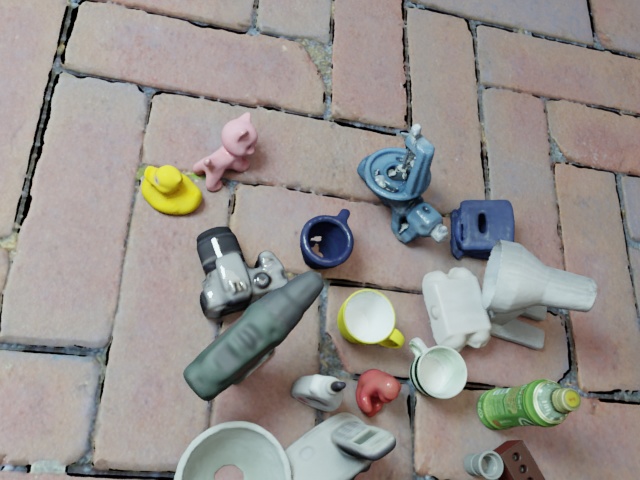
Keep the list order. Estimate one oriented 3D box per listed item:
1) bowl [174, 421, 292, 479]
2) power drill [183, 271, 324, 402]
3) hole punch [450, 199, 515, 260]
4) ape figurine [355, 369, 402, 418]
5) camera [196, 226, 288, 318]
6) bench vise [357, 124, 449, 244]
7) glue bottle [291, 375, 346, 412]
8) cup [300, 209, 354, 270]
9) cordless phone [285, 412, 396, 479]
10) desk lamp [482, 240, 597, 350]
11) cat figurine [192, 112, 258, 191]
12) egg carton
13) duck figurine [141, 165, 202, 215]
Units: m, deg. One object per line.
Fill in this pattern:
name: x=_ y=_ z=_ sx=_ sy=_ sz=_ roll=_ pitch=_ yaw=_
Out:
bowl: x=-0.129 y=0.354 z=0.838 sx=0.168 sy=0.074 sz=0.167 roll=5 pitch=69 yaw=-13
power drill: x=-0.101 y=0.146 z=0.848 sx=0.075 sy=0.208 sz=0.230 roll=46 pitch=66 yaw=5
hole punch: x=0.306 y=-0.022 z=1.084 sx=0.101 sy=0.091 sz=0.108 roll=9 pitch=68 yaw=-12
ape figurine: x=0.100 y=0.245 z=0.930 sx=0.078 sy=0.092 sz=0.076 roll=-6 pitch=72 yaw=-17
camera: x=-0.137 y=0.042 z=0.936 sx=0.143 sy=0.100 sz=0.137 roll=-17 pitch=76 yaw=-20
bench vise: x=0.171 y=-0.102 z=1.006 sx=0.207 sy=0.219 sz=0.122 roll=38 pitch=66 yaw=1
glue bottle: x=0.008 y=0.228 z=0.867 sx=0.078 sy=0.173 sz=0.037 roll=21 pitch=66 yaw=-6
cup: x=0.009 y=0.004 z=0.992 sx=0.091 sy=0.095 sz=0.118 roll=33 pitch=66 yaw=-1
cordless phone: x=0.028 y=0.316 z=0.834 sx=0.148 sy=0.185 sz=0.094 roll=-31 pitch=81 yaw=-23
desk lamp: x=0.352 y=0.095 z=0.987 sx=0.203 sy=0.213 sz=0.118 roll=18 pitch=67 yaw=-8
cat figurine: x=-0.157 y=-0.159 z=0.994 sx=0.067 sy=0.117 sz=0.128 roll=45 pitch=66 yaw=4
egg carton: x=0.241 y=0.125 z=1.025 sx=0.107 sy=0.069 sz=0.150 roll=-8 pitch=73 yaw=-17
duck figurine: x=-0.249 y=-0.092 z=0.962 sx=0.104 sy=0.086 sz=0.077 roll=22 pitch=66 yaw=-6
